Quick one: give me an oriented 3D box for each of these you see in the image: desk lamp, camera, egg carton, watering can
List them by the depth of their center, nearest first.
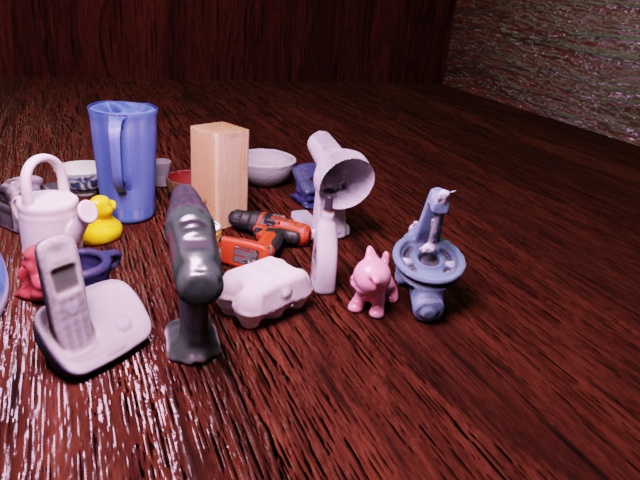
[{"bbox_3d":[-0.089,0.082,0.920,0.107,0.069,0.151,24,30,37],"label":"egg carton"},{"bbox_3d":[-0.462,-0.053,0.992,0.173,0.194,0.101,5,24,-1],"label":"watering can"},{"bbox_3d":[-0.555,-0.078,1.145,0.142,0.101,0.137,18,27,27],"label":"camera"},{"bbox_3d":[0.018,-0.108,1.193,0.118,0.214,0.202,-6,26,-23],"label":"desk lamp"}]

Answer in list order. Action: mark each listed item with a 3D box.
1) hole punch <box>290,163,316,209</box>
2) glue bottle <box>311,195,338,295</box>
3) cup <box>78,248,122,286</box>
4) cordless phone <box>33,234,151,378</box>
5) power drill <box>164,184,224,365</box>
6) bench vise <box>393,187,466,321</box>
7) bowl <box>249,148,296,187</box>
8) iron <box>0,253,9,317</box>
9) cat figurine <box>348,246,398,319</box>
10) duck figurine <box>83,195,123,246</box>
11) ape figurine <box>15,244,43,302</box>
[{"bbox_3d":[-0.007,-0.133,1.397,0.109,0.091,0.100,-9,27,-28],"label":"hole punch"},{"bbox_3d":[0.009,0.004,0.989,0.037,0.173,0.078,-1,24,-13],"label":"glue bottle"},{"bbox_3d":[-0.350,0.068,0.867,0.091,0.095,0.118,19,28,29],"label":"cup"},{"bbox_3d":[-0.302,0.072,0.754,0.094,0.185,0.148,17,27,25],"label":"cordless phone"},{"bbox_3d":[-0.179,0.053,0.795,0.076,0.208,0.229,-4,25,-19],"label":"power drill"},{"bbox_3d":[0.170,0.000,0.974,0.122,0.220,0.207,-3,25,-19],"label":"bench vise"},{"bbox_3d":[-0.146,-0.184,1.502,0.167,0.075,0.167,4,24,-2],"label":"bowl"},{"bbox_3d":[-0.537,0.027,0.861,0.119,0.141,0.257,-12,29,-33],"label":"iron"},{"bbox_3d":[0.091,0.062,0.944,0.067,0.118,0.128,15,26,21],"label":"cat figurine"},{"bbox_3d":[-0.429,-0.043,1.111,0.077,0.086,0.105,12,25,14],"label":"duck figurine"},{"bbox_3d":[-0.439,0.049,0.894,0.076,0.092,0.077,-6,26,-24],"label":"ape figurine"}]
